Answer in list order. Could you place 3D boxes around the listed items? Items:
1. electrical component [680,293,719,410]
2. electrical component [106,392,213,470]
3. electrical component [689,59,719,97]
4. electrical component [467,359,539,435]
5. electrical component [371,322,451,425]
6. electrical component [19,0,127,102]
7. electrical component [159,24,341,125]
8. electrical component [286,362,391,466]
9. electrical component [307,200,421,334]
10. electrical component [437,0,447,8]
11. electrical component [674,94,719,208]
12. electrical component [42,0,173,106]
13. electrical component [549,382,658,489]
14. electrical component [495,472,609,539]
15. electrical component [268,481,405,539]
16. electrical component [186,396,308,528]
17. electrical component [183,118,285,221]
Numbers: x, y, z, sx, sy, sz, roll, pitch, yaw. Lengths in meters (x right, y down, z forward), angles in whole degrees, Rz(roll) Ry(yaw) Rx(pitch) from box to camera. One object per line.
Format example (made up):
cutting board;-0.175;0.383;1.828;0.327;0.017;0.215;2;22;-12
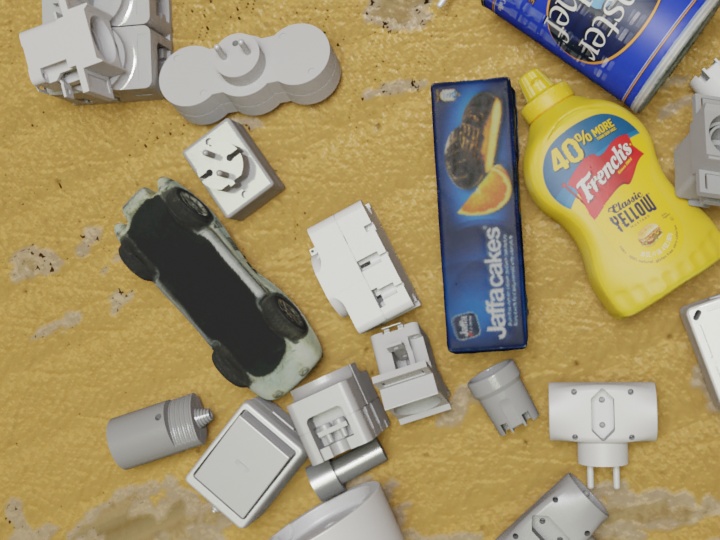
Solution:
electrical component;0.276;0.062;0.770;0.062;0.061;0.096;-20;86;9
electrical component;-0.156;0.127;0.860;0.081;0.043;0.043;-19;86;10
electrical component;0.269;-0.129;0.785;0.040;0.040;0.046;-39;77;8
electrical component;0.109;0.097;0.813;0.040;0.040;0.046;-29;90;9
electrical component;0.037;0.076;0.812;0.042;0.081;0.063;-18;64;10
electrical component;-0.218;-0.165;0.811;0.064;0.042;0.081;-16;86;12
electrical component;-0.090;-0.157;0.830;0.138;0.073;0.052;-9;72;10
electrical component;-0.016;0.106;0.810;0.050;0.089;0.055;-25;85;9
electrical component;0.000;0.000;0.828;0.056;0.050;0.089;-28;85;9
electrical component;0.075;-0.238;0.820;0.077;0.044;0.079;37;96;9
electrical component;0.287;-0.073;0.750;0.121;0.063;0.078;8;65;-5
electrical component;-0.204;-0.213;0.863;0.089;0.062;0.150;-2;89;11
electrical component;0.180;0.123;0.796;0.077;0.043;0.079;-1;89;11
electrical component;0.155;0.206;0.800;0.077;0.043;0.079;-45;83;7
electrical component;-0.017;0.212;0.803;0.108;0.108;0.060;-30;90;9
electrical component;-0.089;0.154;0.838;0.062;0.061;0.096;39;96;9
electrical component;-0.103;-0.079;0.835;0.047;0.077;0.065;-36;83;8
